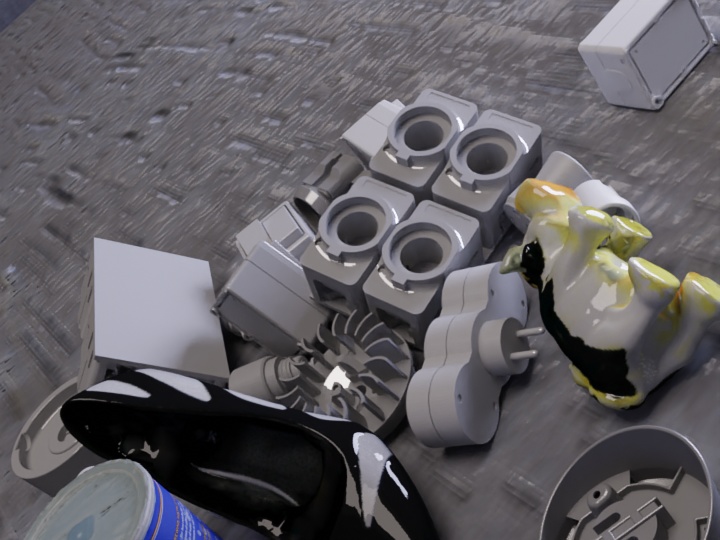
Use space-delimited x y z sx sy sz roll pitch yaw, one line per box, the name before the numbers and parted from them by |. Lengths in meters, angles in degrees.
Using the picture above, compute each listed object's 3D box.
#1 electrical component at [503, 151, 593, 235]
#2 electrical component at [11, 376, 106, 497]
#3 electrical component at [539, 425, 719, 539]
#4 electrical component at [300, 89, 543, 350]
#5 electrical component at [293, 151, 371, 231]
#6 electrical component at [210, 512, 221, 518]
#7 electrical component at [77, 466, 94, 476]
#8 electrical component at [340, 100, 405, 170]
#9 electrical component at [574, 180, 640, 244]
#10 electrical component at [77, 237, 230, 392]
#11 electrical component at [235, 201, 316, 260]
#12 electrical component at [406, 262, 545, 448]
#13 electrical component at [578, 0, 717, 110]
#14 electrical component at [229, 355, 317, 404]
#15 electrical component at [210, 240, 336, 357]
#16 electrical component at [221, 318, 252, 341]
electrical component | 0.138 -0.052 0.784 0.055 0.045 0.045 -44 32 -7
electrical component | -0.230 0.145 0.902 0.108 0.060 0.108 -27 34 20
electrical component | 0.137 0.134 0.532 0.099 0.064 0.099 -27 34 20
electrical component | 0.050 -0.045 0.811 0.105 0.060 0.186 23 64 24
electrical component | -0.022 -0.065 0.955 0.057 0.058 0.078 -45 32 -14
electrical component | -0.089 0.146 0.775 0.065 0.044 0.044 -42 31 4
electrical component | -0.156 0.182 0.745 0.059 0.095 0.053 0 49 46
electrical component | 0.038 -0.102 0.935 0.061 0.061 0.096 -42 31 -3
electrical component | 0.167 -0.038 0.742 0.040 0.040 0.046 -33 27 11
electrical component | -0.179 0.053 0.908 0.186 0.105 0.060 -113 40 -57
electrical component | -0.066 -0.015 0.934 0.062 0.061 0.096 -39 31 1
electrical component | 0.086 0.051 0.701 0.074 0.052 0.138 -12 40 37
electrical component | 0.225 -0.180 0.839 0.096 0.061 0.061 -47 32 -13
electrical component | -0.064 0.085 0.826 0.078 0.040 0.040 -23 35 24
electrical component | -0.059 0.028 0.848 0.061 0.096 0.062 -56 6 -25
electrical component | -0.102 0.041 0.927 0.035 0.035 0.061 -38 34 3
